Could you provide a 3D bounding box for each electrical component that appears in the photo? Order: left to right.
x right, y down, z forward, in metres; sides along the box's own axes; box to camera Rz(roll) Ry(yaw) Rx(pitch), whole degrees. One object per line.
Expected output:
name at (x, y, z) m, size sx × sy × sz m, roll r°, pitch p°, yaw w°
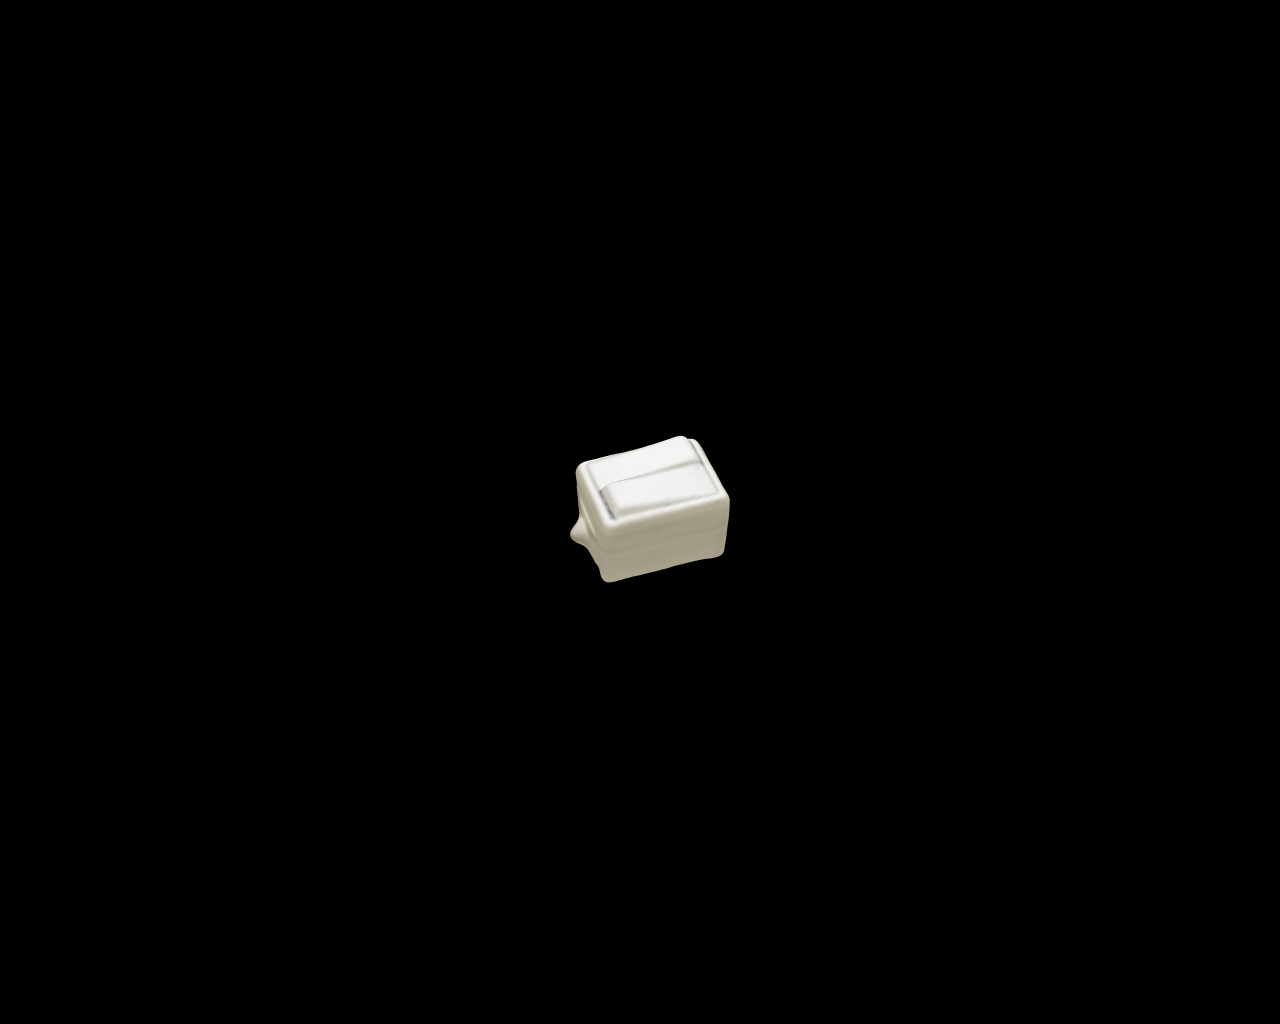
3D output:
electrical component at (0.001, -0.003, 0.650) m, size 0.096 × 0.061 × 0.062 m, roll -13°, pitch 47°, yaw -12°
